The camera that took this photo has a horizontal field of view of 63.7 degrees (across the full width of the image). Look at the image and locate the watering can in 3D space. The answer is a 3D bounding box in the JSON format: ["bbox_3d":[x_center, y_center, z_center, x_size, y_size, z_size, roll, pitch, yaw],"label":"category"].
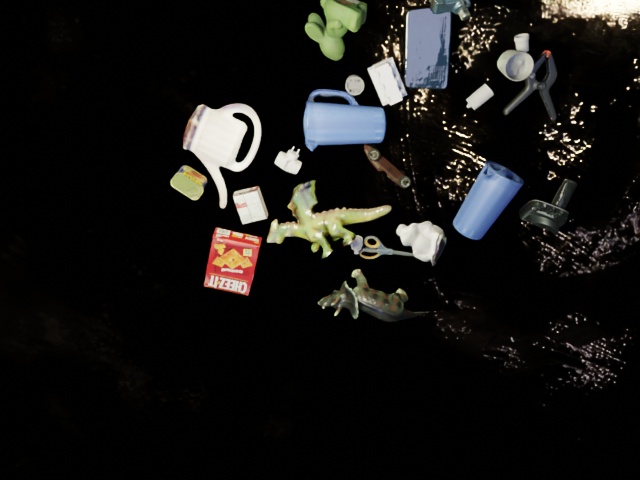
[{"bbox_3d":[-0.321,-0.275,1.603,0.224,0.106,0.342,24,112,-10],"label":"watering can"}]

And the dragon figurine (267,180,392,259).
[{"bbox_3d":[0.005,-0.086,1.703,0.407,0.124,0.241,-33,103,13],"label":"dragon figurine"}]

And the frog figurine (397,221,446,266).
[{"bbox_3d":[0.342,-0.001,1.756,0.160,0.125,0.134,23,130,29],"label":"frog figurine"}]
